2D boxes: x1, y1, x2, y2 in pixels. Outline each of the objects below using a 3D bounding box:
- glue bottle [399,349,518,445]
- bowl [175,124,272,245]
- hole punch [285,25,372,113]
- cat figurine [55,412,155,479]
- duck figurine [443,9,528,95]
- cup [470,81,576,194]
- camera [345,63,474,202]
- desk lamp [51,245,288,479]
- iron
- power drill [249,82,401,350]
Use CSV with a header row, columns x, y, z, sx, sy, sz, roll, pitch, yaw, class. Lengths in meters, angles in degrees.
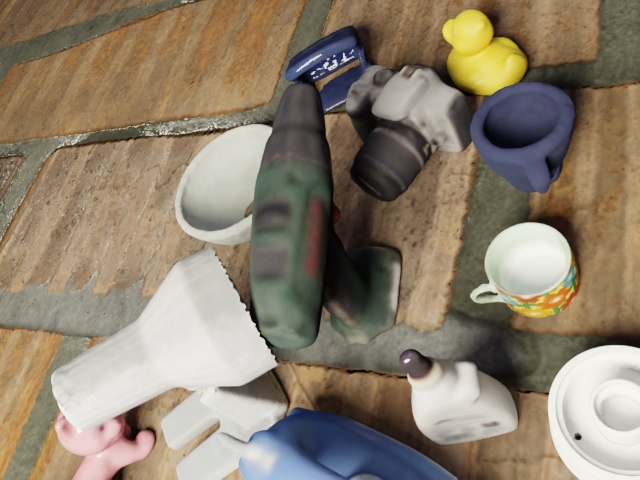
x,y,z,sx,sy,sz,roll,pitch,yaw,class
0.096,0.115,0.432,0.078,0.174,0.037,-18,54,20,glue bottle
-0.093,-0.058,0.716,0.167,0.075,0.167,-15,55,22,bowl
0.006,-0.238,0.760,0.108,0.091,0.101,-25,52,14,hole punch
-0.242,0.218,0.601,0.067,0.118,0.128,2,63,31,cat figurine
0.182,-0.220,0.650,0.077,0.086,0.104,-47,50,-4,duck figurine
0.201,-0.078,0.544,0.091,0.095,0.117,-19,54,19,cup
0.078,-0.123,0.640,0.142,0.101,0.137,27,77,39,camera
-0.113,0.126,0.520,0.203,0.214,0.117,-39,49,3,desk lamp
0.041,0.205,0.429,0.257,0.142,0.119,12,68,35,iron
0.005,0.002,0.533,0.075,0.209,0.229,-7,58,27,power drill
